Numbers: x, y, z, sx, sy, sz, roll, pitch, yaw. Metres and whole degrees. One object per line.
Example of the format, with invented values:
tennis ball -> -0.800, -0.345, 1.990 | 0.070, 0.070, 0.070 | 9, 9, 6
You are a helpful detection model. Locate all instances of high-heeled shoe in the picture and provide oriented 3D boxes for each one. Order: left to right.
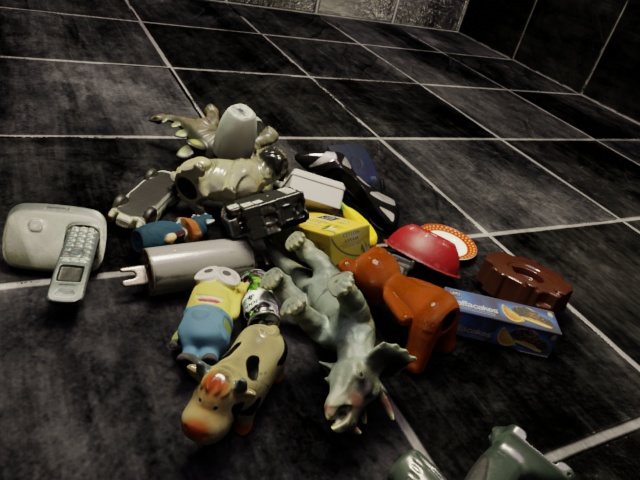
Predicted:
high-heeled shoe -> 0.057, -0.099, 1.150 | 0.249, 0.086, 0.145 | 13, 56, -18

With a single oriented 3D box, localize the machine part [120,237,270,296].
machine part -> -0.196, 0.040, 0.868 | 0.243, 0.079, 0.079 | -8, 39, -29

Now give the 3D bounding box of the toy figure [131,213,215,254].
toy figure -> -0.254, -0.013, 0.945 | 0.154, 0.057, 0.064 | -17, 51, -45

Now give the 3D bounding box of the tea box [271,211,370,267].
tea box -> -0.002, -0.003, 0.964 | 0.098, 0.068, 0.170 | -17, 21, -40

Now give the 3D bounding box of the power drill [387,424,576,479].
power drill -> 0.206, 0.319, 0.616 | 0.207, 0.085, 0.232 | -23, 45, -33

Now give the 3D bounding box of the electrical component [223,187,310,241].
electrical component -> -0.096, -0.045, 0.912 | 0.134, 0.058, 0.115 | -18, 14, -12

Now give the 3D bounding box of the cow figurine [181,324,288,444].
cow figurine -> -0.100, 0.172, 0.662 | 0.086, 0.127, 0.195 | 20, 31, 14

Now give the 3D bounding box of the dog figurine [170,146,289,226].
dog figurine -> -0.171, -0.134, 1.047 | 0.172, 0.121, 0.190 | 34, 48, 5

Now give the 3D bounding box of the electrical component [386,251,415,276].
electrical component -> 0.104, 0.050, 0.962 | 0.119, 0.074, 0.047 | 24, 0, 8

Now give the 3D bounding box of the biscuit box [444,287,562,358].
biscuit box -> 0.303, 0.140, 0.926 | 0.203, 0.059, 0.063 | 13, 34, -2

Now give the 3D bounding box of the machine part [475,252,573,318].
machine part -> 0.391, 0.082, 1.027 | 0.179, 0.056, 0.179 | 14, 21, -6

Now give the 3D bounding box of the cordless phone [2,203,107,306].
cordless phone -> -0.403, 0.031, 0.800 | 0.147, 0.088, 0.184 | 5, 38, -15

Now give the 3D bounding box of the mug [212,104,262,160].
mug -> -0.158, -0.220, 1.087 | 0.109, 0.107, 0.081 | -26, 65, -36

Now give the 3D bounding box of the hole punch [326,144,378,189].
hole punch -> 0.071, -0.166, 1.274 | 0.142, 0.092, 0.116 | -8, 42, -36

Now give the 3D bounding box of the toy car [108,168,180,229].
toy car -> -0.322, -0.075, 1.013 | 0.073, 0.056, 0.202 | 23, 34, 0

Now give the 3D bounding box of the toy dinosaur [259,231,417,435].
toy dinosaur -> 0.016, 0.106, 0.810 | 0.131, 0.192, 0.405 | -35, 27, 1

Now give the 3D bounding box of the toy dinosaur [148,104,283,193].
toy dinosaur -> -0.175, -0.174, 1.183 | 0.472, 0.105, 0.198 | 23, 41, 5

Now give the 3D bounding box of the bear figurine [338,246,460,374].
bear figurine -> 0.122, 0.101, 0.871 | 0.196, 0.131, 0.120 | 28, 34, 35

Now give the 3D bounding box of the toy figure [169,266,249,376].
toy figure -> -0.162, 0.114, 0.770 | 0.082, 0.089, 0.180 | 25, 39, -19
